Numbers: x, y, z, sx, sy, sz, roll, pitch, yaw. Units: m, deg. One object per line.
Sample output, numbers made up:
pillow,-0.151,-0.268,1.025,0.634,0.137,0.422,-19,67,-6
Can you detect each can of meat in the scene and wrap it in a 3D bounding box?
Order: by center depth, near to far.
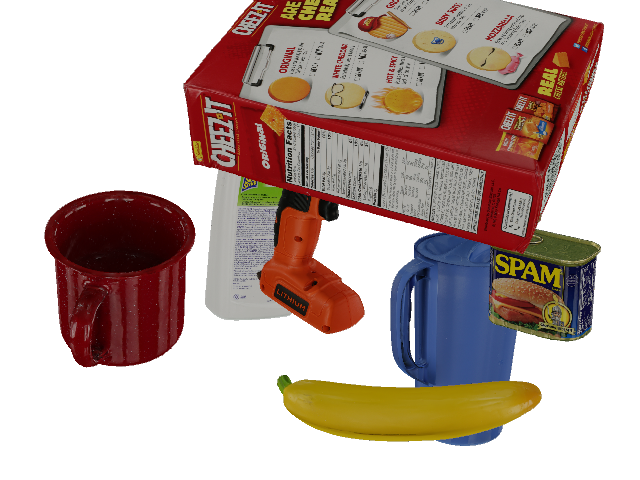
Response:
can of meat,0.205,0.040,0.995,0.102,0.084,0.057,15,27,37

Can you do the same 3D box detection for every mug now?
mug,-0.130,0.033,0.679,0.093,0.081,0.117,10,36,5

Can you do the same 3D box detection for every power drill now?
power drill,0.008,-0.015,0.939,0.057,0.188,0.185,-21,39,-38

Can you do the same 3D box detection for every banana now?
banana,0.055,0.115,0.759,0.198,0.037,0.069,2,29,14

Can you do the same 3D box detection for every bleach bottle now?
bleach bottle,-0.069,-0.039,1.185,0.102,0.251,0.068,-2,19,-30

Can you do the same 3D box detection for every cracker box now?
cracker box,0.049,-0.090,0.657,0.214,0.072,0.164,16,46,16

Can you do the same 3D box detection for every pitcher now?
pitcher,0.163,0.119,1.274,0.149,0.243,0.145,5,18,11
